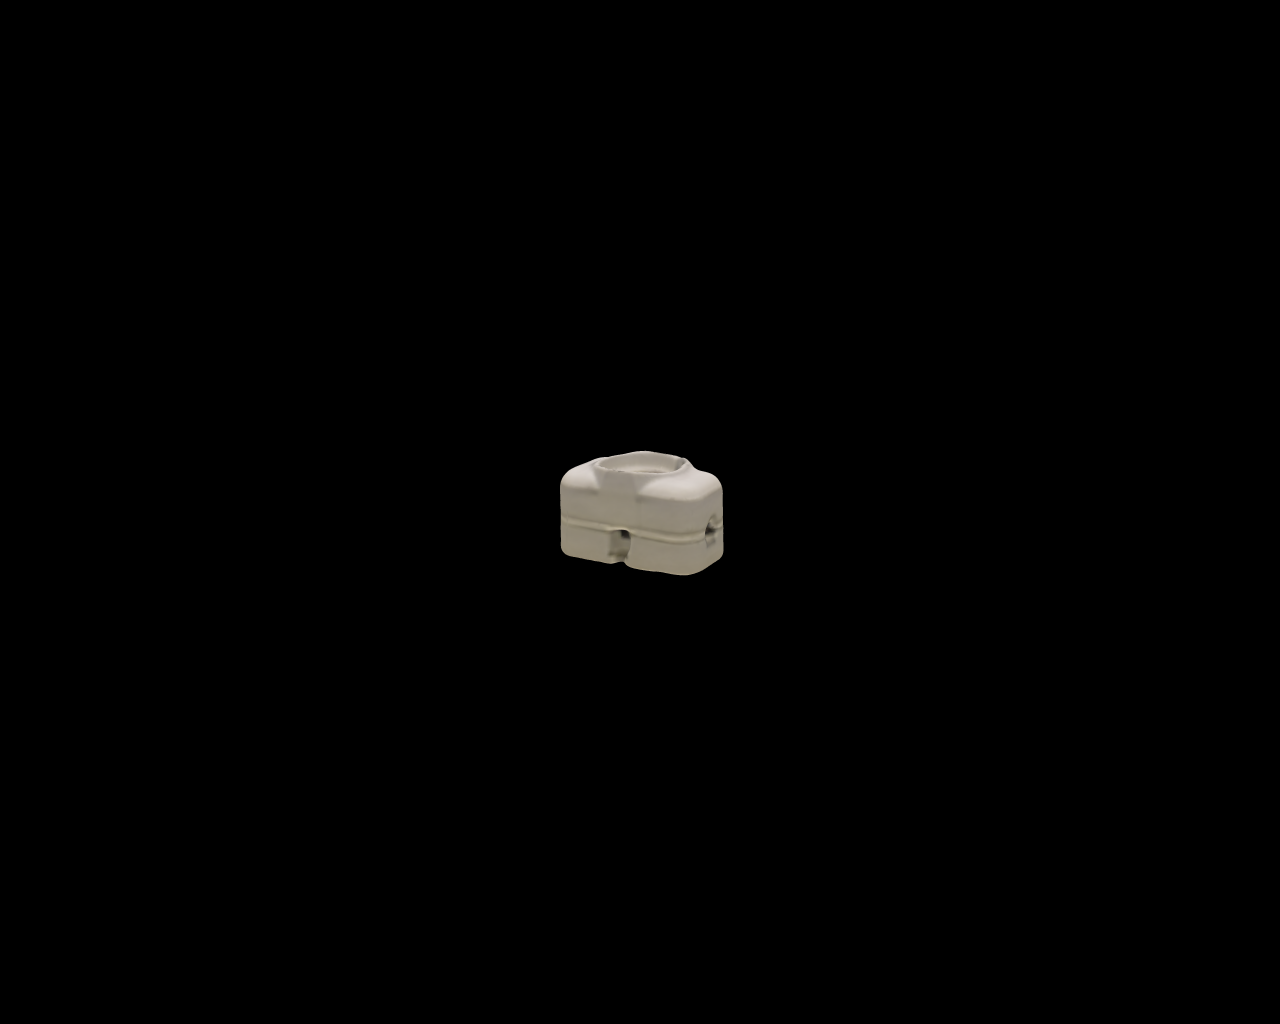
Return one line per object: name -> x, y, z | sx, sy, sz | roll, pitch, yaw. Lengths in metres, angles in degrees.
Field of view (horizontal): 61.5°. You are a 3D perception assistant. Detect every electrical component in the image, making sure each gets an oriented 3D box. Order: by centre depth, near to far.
electrical component -> 0.001, -0.003, 0.650 | 0.095, 0.059, 0.054 | 9, 19, 29
